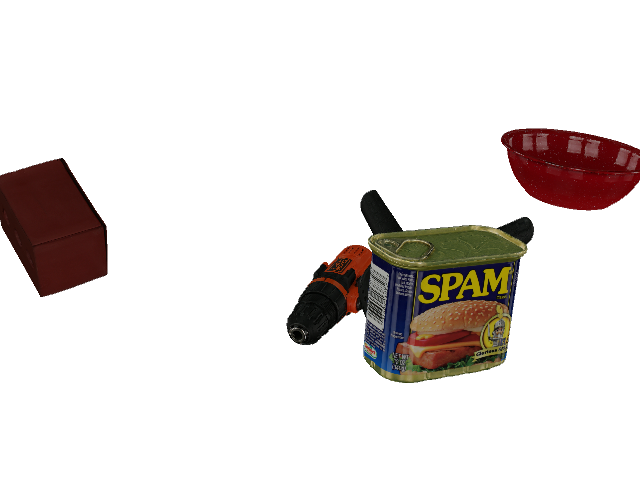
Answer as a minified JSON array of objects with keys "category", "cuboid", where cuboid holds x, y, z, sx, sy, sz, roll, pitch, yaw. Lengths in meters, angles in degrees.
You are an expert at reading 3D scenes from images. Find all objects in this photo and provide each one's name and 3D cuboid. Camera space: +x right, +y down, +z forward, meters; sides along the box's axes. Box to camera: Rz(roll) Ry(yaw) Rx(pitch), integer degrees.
[{"category":"power drill","cuboid":[0.074,0.066,1.142,0.188,0.057,0.184,9,30,21]},{"category":"can of meat","cuboid":[0.079,0.040,0.695,0.101,0.084,0.058,-5,21,-26]},{"category":"foam brick","cuboid":[-0.187,-0.010,0.744,0.051,0.053,0.078,-20,51,-26]},{"category":"clamp","cuboid":[0.081,0.023,0.942,0.165,0.036,0.209,15,39,22]},{"category":"bowl","cuboid":[0.269,-0.073,1.142,0.162,0.055,0.162,6,21,-2]}]
